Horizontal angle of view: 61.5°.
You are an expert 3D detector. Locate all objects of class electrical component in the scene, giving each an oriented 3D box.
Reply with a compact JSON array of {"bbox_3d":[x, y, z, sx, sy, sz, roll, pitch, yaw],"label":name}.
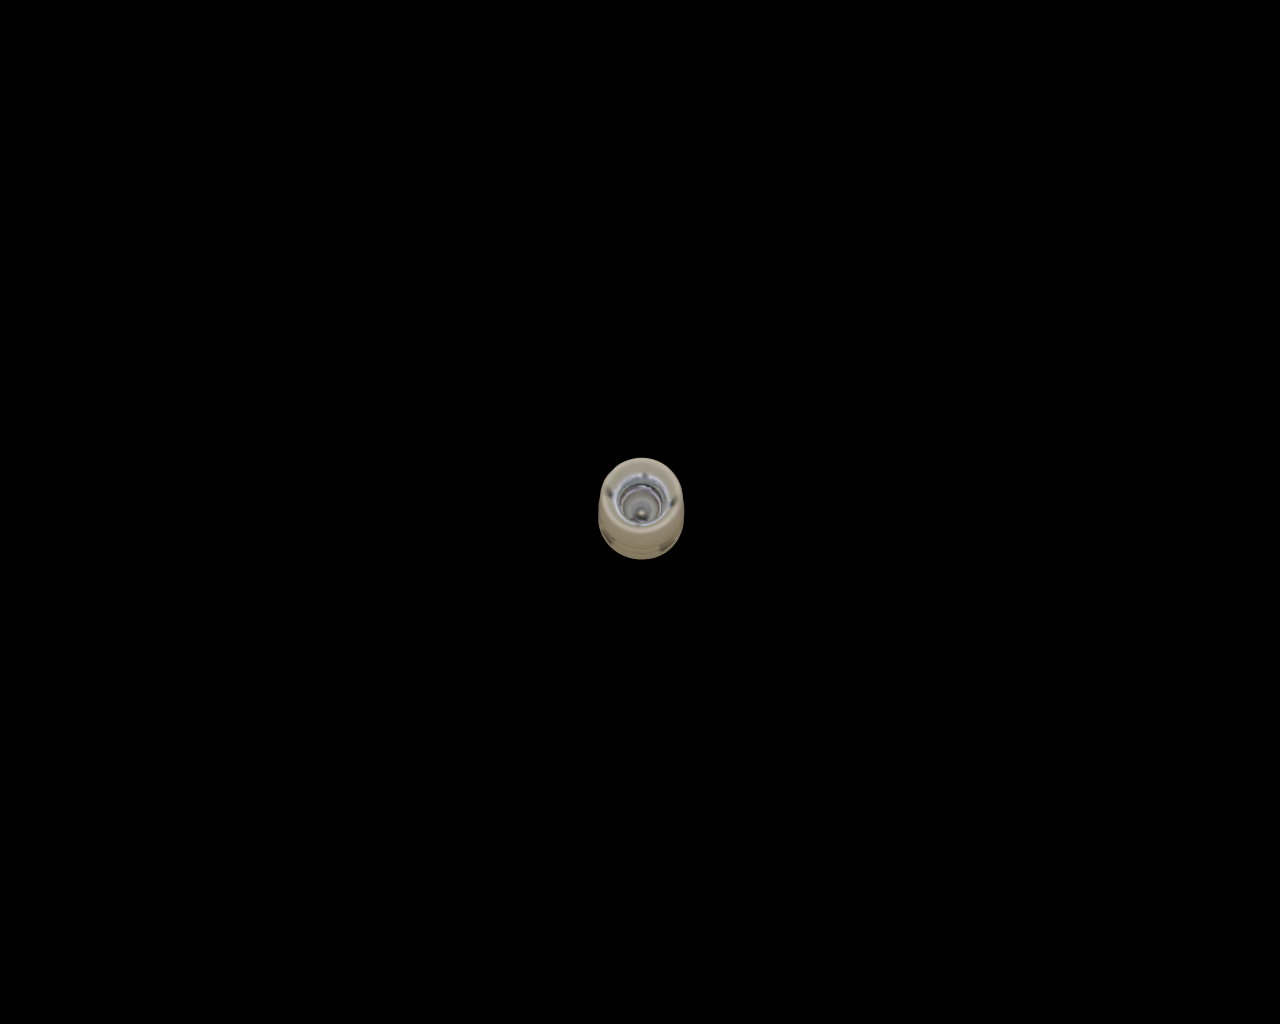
[{"bbox_3d":[0.001,-0.003,0.650,0.055,0.055,0.047,0,-19,0],"label":"electrical component"}]
